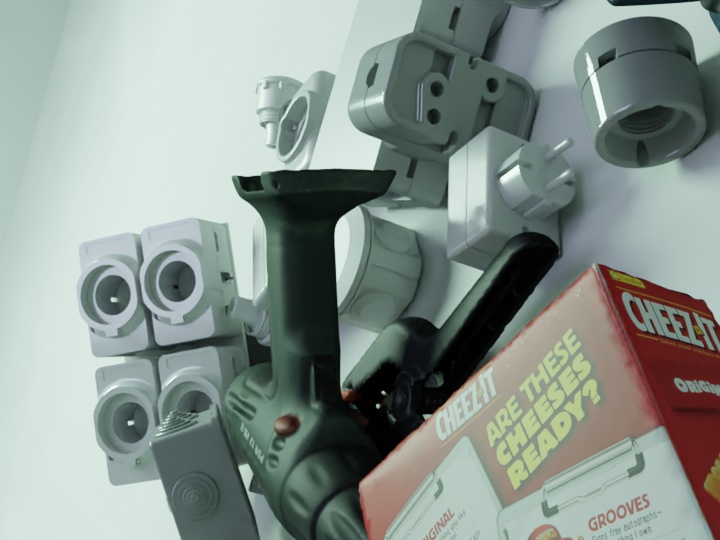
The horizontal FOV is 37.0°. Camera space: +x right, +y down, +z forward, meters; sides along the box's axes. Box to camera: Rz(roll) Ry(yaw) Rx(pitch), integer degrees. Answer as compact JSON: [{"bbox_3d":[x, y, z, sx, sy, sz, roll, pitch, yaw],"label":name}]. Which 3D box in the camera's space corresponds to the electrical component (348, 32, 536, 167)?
[{"bbox_3d":[0.045,-0.095,0.624,0.059,0.095,0.053,2,76,65],"label":"electrical component"}]

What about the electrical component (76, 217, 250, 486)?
[{"bbox_3d":[-0.147,0.062,0.818,0.105,0.060,0.186,-11,83,17],"label":"electrical component"}]

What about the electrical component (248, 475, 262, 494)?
[{"bbox_3d":[-0.049,0.115,0.743,0.064,0.042,0.081,8,80,69],"label":"electrical component"}]

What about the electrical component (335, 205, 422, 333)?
[{"bbox_3d":[0.000,0.000,0.706,0.080,0.051,0.080,-43,37,46],"label":"electrical component"}]

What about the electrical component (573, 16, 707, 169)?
[{"bbox_3d":[0.129,-0.079,0.492,0.055,0.055,0.047,-42,41,47],"label":"electrical component"}]

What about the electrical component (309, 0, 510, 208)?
[{"bbox_3d":[0.035,-0.137,0.714,0.105,0.060,0.186,6,79,65],"label":"electrical component"}]

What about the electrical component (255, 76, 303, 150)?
[{"bbox_3d":[-0.072,-0.139,0.960,0.048,0.048,0.062,-13,69,62],"label":"electrical component"}]

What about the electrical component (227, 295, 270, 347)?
[{"bbox_3d":[-0.069,0.036,0.810,0.048,0.062,0.048,-44,37,46],"label":"electrical component"}]

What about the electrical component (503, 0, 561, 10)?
[{"bbox_3d":[0.112,-0.204,0.620,0.079,0.043,0.077,-30,47,55],"label":"electrical component"}]

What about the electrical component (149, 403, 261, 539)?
[{"bbox_3d":[-0.104,0.142,0.719,0.100,0.048,0.099,167,84,-82],"label":"electrical component"}]

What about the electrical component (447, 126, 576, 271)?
[{"bbox_3d":[0.086,-0.042,0.561,0.077,0.047,0.065,-37,41,51],"label":"electrical component"}]

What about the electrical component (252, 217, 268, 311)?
[{"bbox_3d":[-0.042,-0.003,0.781,0.061,0.062,0.096,-50,33,39],"label":"electrical component"}]

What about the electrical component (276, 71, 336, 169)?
[{"bbox_3d":[-0.025,-0.099,0.815,0.054,0.059,0.095,-40,40,49],"label":"electrical component"}]
